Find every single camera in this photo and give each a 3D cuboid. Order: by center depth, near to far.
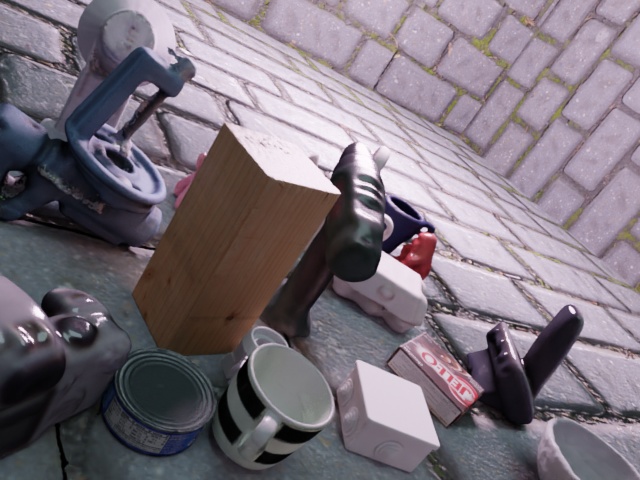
[{"bbox_3d":[-0.221,0.061,0.382,0.136,0.100,0.143,40,23,14],"label":"camera"}]

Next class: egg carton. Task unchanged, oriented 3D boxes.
[{"bbox_3d":[0.090,0.068,0.846,0.150,0.069,0.107,33,22,-4],"label":"egg carton"}]

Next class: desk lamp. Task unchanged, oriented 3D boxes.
[{"bbox_3d":[-0.257,-0.191,0.699,0.118,0.213,0.203,23,24,-25],"label":"desk lamp"}]

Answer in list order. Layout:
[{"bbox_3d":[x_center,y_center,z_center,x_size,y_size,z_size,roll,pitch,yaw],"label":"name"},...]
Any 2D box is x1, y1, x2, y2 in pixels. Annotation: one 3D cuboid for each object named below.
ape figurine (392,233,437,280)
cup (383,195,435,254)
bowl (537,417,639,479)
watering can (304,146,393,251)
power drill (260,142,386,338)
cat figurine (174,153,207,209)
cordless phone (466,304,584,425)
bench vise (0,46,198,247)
[{"bbox_3d":[0.174,0.025,1.022,0.076,0.092,0.078,39,22,13],"label":"ape figurine"},{"bbox_3d":[0.146,-0.017,1.065,0.118,0.095,0.091,27,23,-18],"label":"cup"},{"bbox_3d":[0.320,0.302,0.684,0.168,0.074,0.167,29,23,-13],"label":"bowl"},{"bbox_3d":[0.040,-0.067,0.887,0.173,0.194,0.100,25,24,-22],"label":"watering can"},{"bbox_3d":[0.006,0.002,0.678,0.076,0.208,0.229,27,23,-17],"label":"power drill"},{"bbox_3d":[-0.121,-0.080,0.789,0.128,0.117,0.067,19,26,-33],"label":"cat figurine"},{"bbox_3d":[0.301,0.153,0.814,0.094,0.185,0.147,30,22,-9],"label":"cordless phone"},{"bbox_3d":[-0.222,-0.100,0.552,0.208,0.219,0.121,10,32,-46],"label":"bench vise"}]
